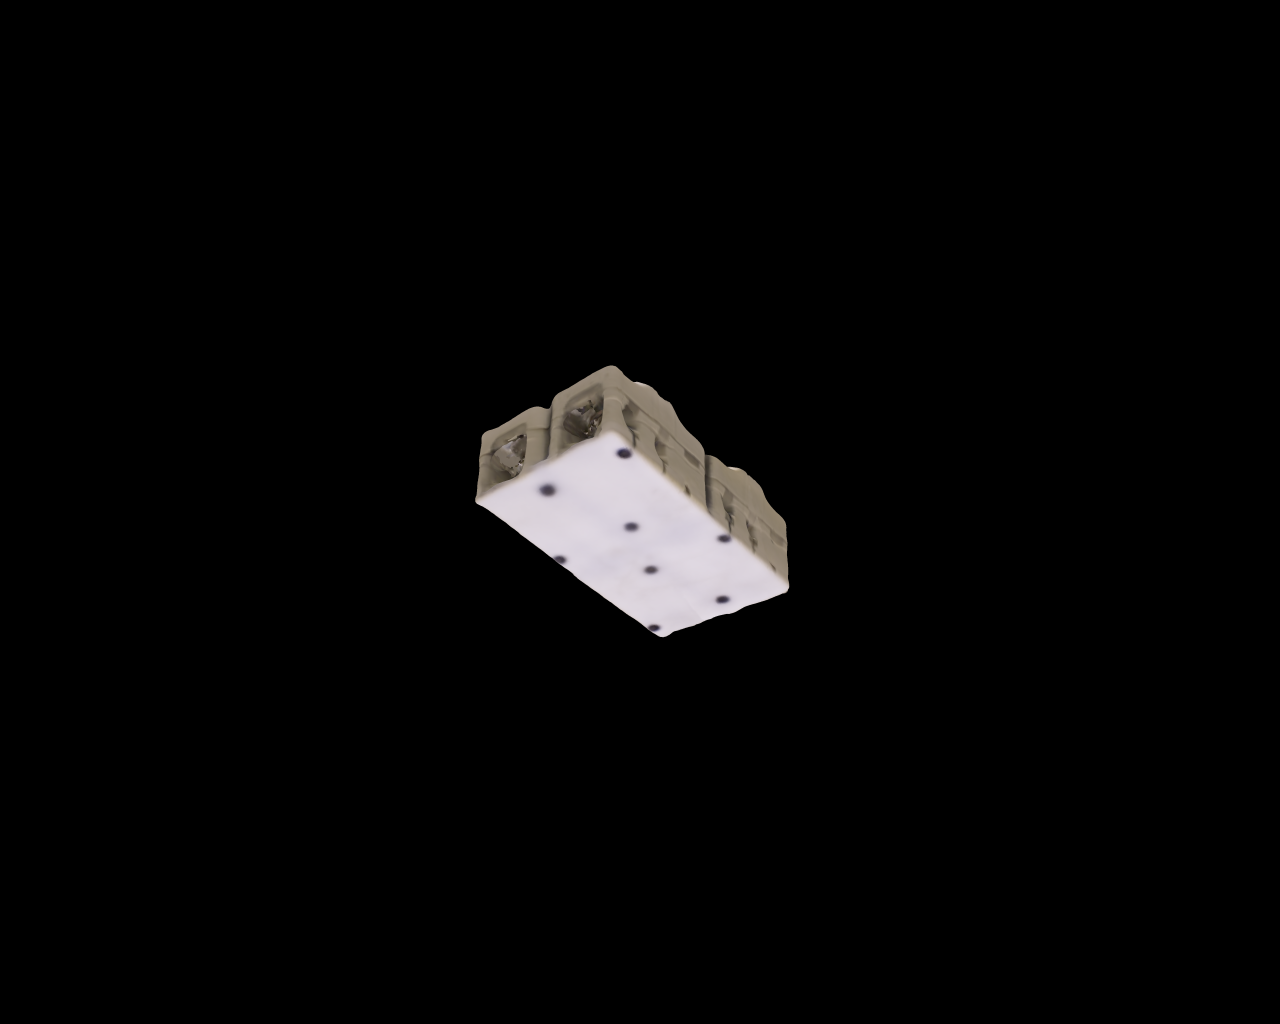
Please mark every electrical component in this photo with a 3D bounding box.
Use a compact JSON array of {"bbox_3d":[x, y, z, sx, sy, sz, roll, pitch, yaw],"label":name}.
[{"bbox_3d":[0.001,-0.003,0.650,0.105,0.060,0.186,-25,-44,28],"label":"electrical component"}]
